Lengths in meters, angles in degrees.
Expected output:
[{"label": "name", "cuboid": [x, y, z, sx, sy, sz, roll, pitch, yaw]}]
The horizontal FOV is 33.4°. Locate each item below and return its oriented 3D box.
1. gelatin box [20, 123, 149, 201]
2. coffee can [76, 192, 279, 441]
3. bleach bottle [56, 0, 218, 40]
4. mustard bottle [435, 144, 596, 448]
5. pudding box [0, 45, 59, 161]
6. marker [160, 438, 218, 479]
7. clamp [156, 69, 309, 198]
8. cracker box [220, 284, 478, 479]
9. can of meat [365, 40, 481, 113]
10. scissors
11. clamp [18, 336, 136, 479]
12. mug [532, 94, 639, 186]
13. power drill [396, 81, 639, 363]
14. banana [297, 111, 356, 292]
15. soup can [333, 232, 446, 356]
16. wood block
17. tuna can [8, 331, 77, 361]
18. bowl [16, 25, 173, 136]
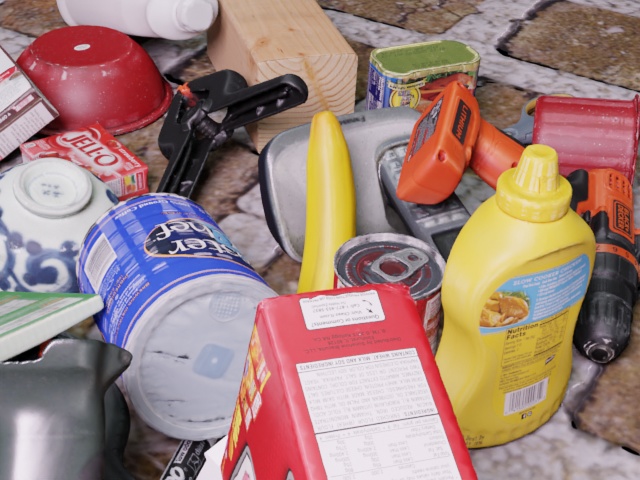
[{"label": "gelatin box", "cuboid": [-0.193, -0.059, 0.871, 0.073, 0.030, 0.089, -21, 42, -30]}, {"label": "coffee can", "cuboid": [-0.085, 0.042, 0.651, 0.102, 0.103, 0.140, -11, 26, -20]}, {"label": "bleach bottle", "cuboid": [-0.172, -0.229, 1.030, 0.102, 0.068, 0.251, -19, 26, -23]}, {"label": "mustard bottle", "cuboid": [0.114, 0.031, 0.625, 0.096, 0.192, 0.058, -15, 39, -25]}, {"label": "pudding box", "cuboid": [-0.284, -0.113, 0.904, 0.090, 0.039, 0.114, -40, 44, -6]}, {"label": "marker", "cuboid": [-0.086, 0.145, 0.596, 0.020, 0.020, 0.121, 12, 36, 12]}, {"label": "clamp", "cuboid": [-0.098, -0.085, 0.874, 0.164, 0.036, 0.210, -47, 26, 0]}, {"label": "cracker box", "cuboid": [0.021, 0.149, 0.422, 0.072, 0.164, 0.214, -7, 57, -17]}, {"label": "can of meat", "cuboid": [0.089, -0.126, 0.943, 0.102, 0.084, 0.057, -12, 38, -21]}, {"label": "scissors", "cuboid": [0.189, -0.086, 0.954, 0.096, 0.016, 0.201, 26, 41, 30]}, {"label": "clamp", "cuboid": [-0.146, 0.124, 0.566, 0.120, 0.039, 0.172, -10, 44, -24]}, {"label": "mug", "cuboid": [0.218, -0.077, 0.891, 0.081, 0.093, 0.117, 5, 4, 11]}, {"label": "power drill", "cuboid": [0.146, -0.017, 0.758, 0.187, 0.057, 0.184, 32, 40, -13]}, {"label": "banana", "cuboid": [0.000, 0.012, 0.716, 0.037, 0.069, 0.197, 2, 66, 20]}, {"label": "soup can", "cuboid": [0.039, 0.056, 0.663, 0.068, 0.102, 0.068, 2, 35, -2]}, {"label": "wood block", "cuboid": [-0.042, -0.174, 0.996, 0.090, 0.091, 0.206, -8, 36, -16]}, {"label": "tuna can", "cuboid": [-0.180, 0.093, 0.652, 0.086, 0.034, 0.086, 2, 35, -2]}, {"label": "bowl", "cuboid": [-0.218, -0.155, 0.986, 0.162, 0.055, 0.162, 2, 35, -1]}]
